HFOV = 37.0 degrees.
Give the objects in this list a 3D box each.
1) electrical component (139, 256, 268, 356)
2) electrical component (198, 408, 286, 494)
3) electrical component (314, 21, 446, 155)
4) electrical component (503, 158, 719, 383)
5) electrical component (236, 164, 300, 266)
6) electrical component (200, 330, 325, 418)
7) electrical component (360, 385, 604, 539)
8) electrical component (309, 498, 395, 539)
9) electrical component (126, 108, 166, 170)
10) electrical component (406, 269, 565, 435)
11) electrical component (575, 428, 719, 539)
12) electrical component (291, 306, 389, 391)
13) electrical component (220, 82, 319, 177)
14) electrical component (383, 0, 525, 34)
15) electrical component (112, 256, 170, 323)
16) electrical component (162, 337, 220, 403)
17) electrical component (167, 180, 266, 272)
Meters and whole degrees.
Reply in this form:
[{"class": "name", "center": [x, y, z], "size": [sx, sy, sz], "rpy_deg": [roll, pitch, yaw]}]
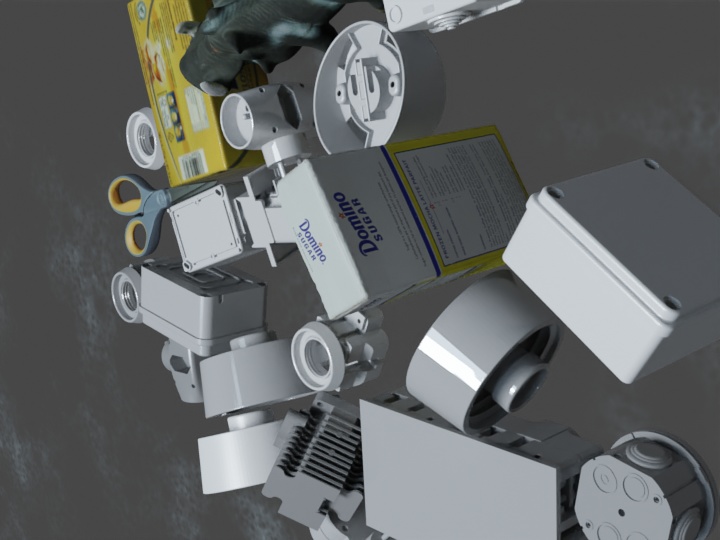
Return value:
[{"class": "electrical component", "center": [-0.145, 0.031, 0.996], "size": [0.113, 0.078, 0.057], "rpy_deg": [22, 115, 44]}, {"class": "electrical component", "center": [-0.092, 0.156, 0.955], "size": [0.108, 0.108, 0.060], "rpy_deg": [-21, 80, 50]}, {"class": "electrical component", "center": [0.012, -0.129, 0.773], "size": [0.099, 0.064, 0.099], "rpy_deg": [19, 116, 45]}, {"class": "electrical component", "center": [0.158, -0.003, 0.611], "size": [0.108, 0.109, 0.056], "rpy_deg": [49, 136, 28]}, {"class": "electrical component", "center": [-0.061, -0.048, 0.891], "size": [0.064, 0.042, 0.081], "rpy_deg": [-1, 116, 38]}, {"class": "electrical component", "center": [-0.086, 0.086, 0.925], "size": [0.108, 0.108, 0.060], "rpy_deg": [-23, 78, 50]}, {"class": "electrical component", "center": [0.087, 0.156, 0.780], "size": [0.186, 0.060, 0.105], "rpy_deg": [13, 111, 47]}, {"class": "electrical component", "center": [0.017, 0.238, 0.894], "size": [0.138, 0.052, 0.073], "rpy_deg": [57, 137, 19]}, {"class": "electrical component", "center": [-0.180, -0.125, 1.003], "size": [0.078, 0.057, 0.058], "rpy_deg": [-20, 86, 50]}, {"class": "electrical component", "center": [0.090, 0.060, 0.714], "size": [0.060, 0.108, 0.108], "rpy_deg": [41, 130, 26]}, {"class": "electrical component", "center": [0.179, 0.144, 0.677], "size": [0.080, 0.051, 0.080], "rpy_deg": [18, 115, 45]}, {"class": "electrical component", "center": [-0.018, 0.065, 0.875], "size": [0.058, 0.057, 0.078], "rpy_deg": [40, 129, 34]}, {"class": "electrical component", "center": [-0.062, -0.106, 0.857], "size": [0.043, 0.077, 0.079], "rpy_deg": [-22, 85, 50]}, {"class": "electrical component", "center": [0.054, -0.209, 0.711], "size": [0.100, 0.048, 0.099], "rpy_deg": [-7, 96, 50]}, {"class": "electrical component", "center": [-0.213, 0.022, 1.088], "size": [0.078, 0.057, 0.058], "rpy_deg": [37, 128, 36]}, {"class": "electrical component", "center": [-0.171, 0.086, 1.069], "size": [0.079, 0.043, 0.077], "rpy_deg": [6, 106, 48]}, {"class": "electrical component", "center": [-0.113, -0.041, 0.954], "size": [0.096, 0.061, 0.061], "rpy_deg": [-18, 88, 42]}]
